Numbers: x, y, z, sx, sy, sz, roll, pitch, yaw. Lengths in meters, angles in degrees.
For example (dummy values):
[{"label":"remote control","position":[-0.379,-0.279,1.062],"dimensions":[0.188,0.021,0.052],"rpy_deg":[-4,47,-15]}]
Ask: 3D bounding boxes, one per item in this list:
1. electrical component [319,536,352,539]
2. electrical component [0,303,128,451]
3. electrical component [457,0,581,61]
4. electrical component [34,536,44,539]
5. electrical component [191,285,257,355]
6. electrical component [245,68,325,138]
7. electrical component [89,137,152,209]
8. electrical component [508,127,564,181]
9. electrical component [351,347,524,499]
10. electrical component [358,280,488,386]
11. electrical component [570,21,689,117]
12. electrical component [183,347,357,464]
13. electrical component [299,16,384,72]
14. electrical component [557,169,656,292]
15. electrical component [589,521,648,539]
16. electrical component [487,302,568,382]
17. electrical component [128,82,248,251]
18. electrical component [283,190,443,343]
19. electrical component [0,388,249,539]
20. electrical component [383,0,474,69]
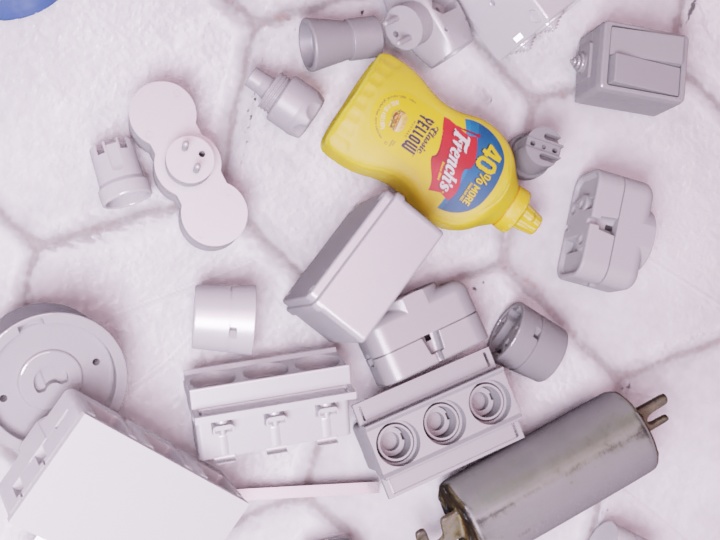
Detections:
[{"label":"electrical component","position":[-0.003,0.249,0.849],"dimensions":[0.079,0.044,0.077],"rpy_deg":[-11,87,-14]},{"label":"electrical component","position":[-0.233,0.076,0.799],"dimensions":[0.108,0.060,0.108],"rpy_deg":[-7,106,-25]},{"label":"electrical component","position":[0.125,-0.233,0.898],"dimensions":[0.048,0.100,0.099],"rpy_deg":[-41,94,-26]},{"label":"electrical component","position":[-0.207,0.221,0.794],"dimensions":[0.081,0.064,0.042],"rpy_deg":[36,87,-7]},{"label":"electrical component","position":[-0.107,0.038,0.841],"dimensions":[0.047,0.055,0.055],"rpy_deg":[4,84,-9]},{"label":"electrical component","position":[-0.063,-0.140,0.873],"dimensions":[0.062,0.043,0.043],"rpy_deg":[34,78,-6]},{"label":"electrical component","position":[-0.188,-0.076,0.841],"dimensions":[0.040,0.040,0.046],"rpy_deg":[-17,82,-14]},{"label":"electrical component","position":[0.149,-0.100,0.916],"dimensions":[0.040,0.046,0.040],"rpy_deg":[2,83,-13]},{"label":"electrical component","position":[0.060,0.121,0.866],"dimensions":[0.121,0.063,0.078],"rpy_deg":[-22,90,-14]},{"label":"electrical component","position":[0.047,0.048,0.875],"dimensions":[0.095,0.054,0.059],"rpy_deg":[-24,90,-14]},{"label":"electrical component","position":[0.231,-0.176,0.935],"dimensions":[0.096,0.061,0.061],"rpy_deg":[8,83,-12]},{"label":"electrical component","position":[-0.071,0.105,0.834],"dimensions":[0.121,0.079,0.063],"rpy_deg":[-8,107,-13]},{"label":"electrical component","position":[-0.013,-0.190,0.891],"dimensions":[0.065,0.044,0.044],"rpy_deg":[-11,87,-19]},{"label":"electrical component","position":[0.213,-0.031,0.921],"dimensions":[0.059,0.054,0.095],"rpy_deg":[15,81,-11]},{"label":"electrical component","position":[0.182,0.272,0.885],"dimensions":[0.074,0.052,0.138],"rpy_deg":[27,80,-9]},{"label":"electrical component","position":[0.140,0.061,0.895],"dimensions":[0.047,0.055,0.055],"rpy_deg":[28,79,-12]},{"label":"electrical component","position":[-0.133,-0.082,0.836],"dimensions":[0.052,0.074,0.138],"rpy_deg":[-28,91,-14]},{"label":"electrical component","position":[0.000,0.000,0.841],"dimensions":[0.056,0.109,0.108],"rpy_deg":[39,78,-9]},{"label":"electrical component","position":[-0.172,0.163,0.781],"dimensions":[0.150,0.062,0.089],"rpy_deg":[37,86,-30]},{"label":"electrical component","position":[0.047,-0.206,0.895],"dimensions":[0.079,0.043,0.077],"rpy_deg":[-37,94,-46]}]
